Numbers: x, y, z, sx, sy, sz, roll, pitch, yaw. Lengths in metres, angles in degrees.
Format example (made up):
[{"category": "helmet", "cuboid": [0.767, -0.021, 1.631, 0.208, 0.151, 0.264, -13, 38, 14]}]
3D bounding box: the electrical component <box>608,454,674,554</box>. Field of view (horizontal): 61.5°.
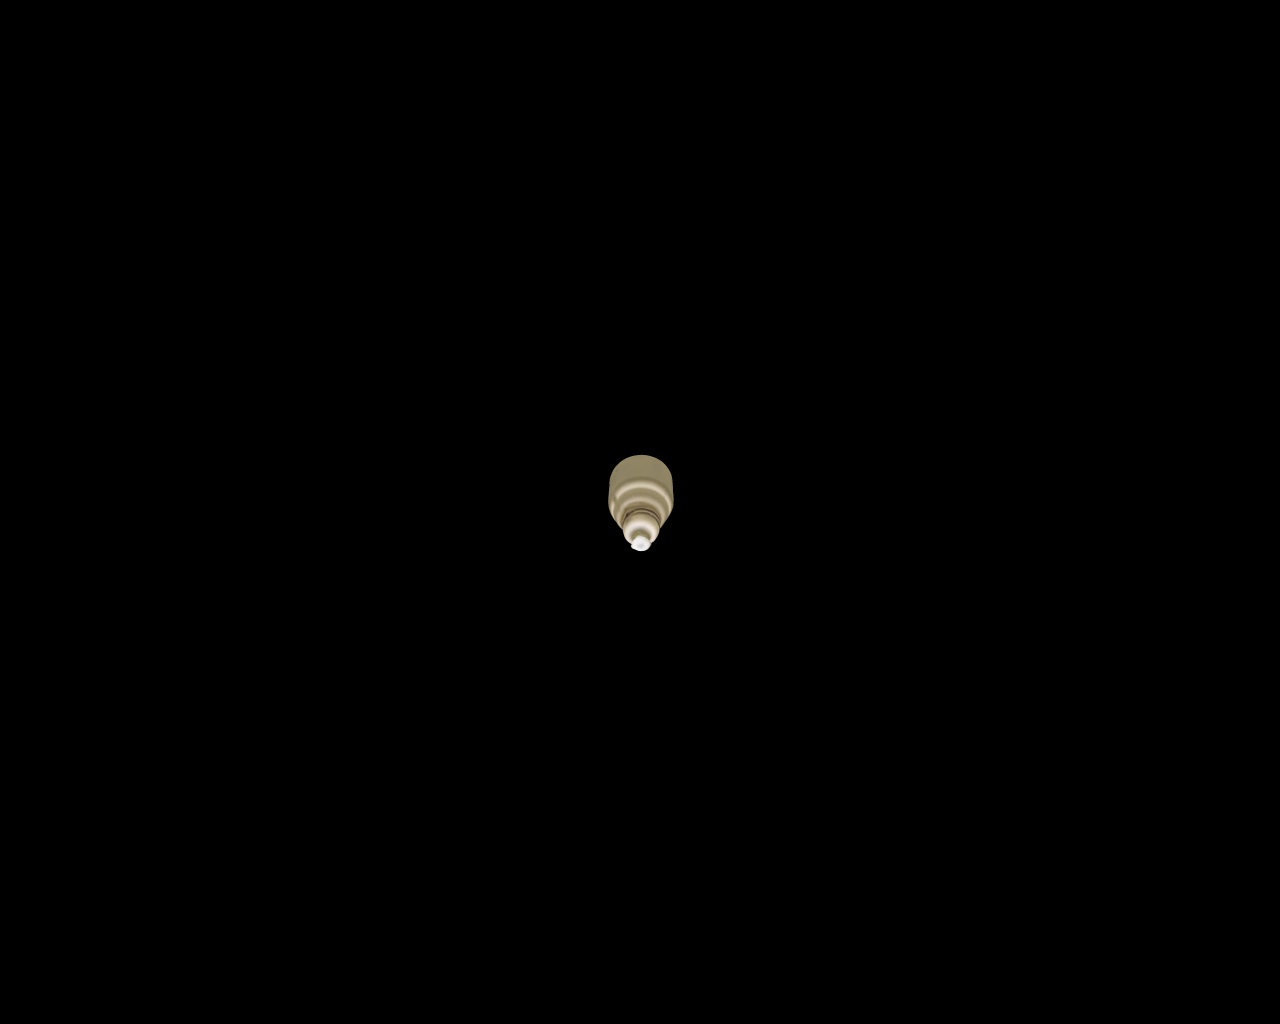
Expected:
[{"category": "electrical component", "cuboid": [0.001, -0.003, 0.650, 0.040, 0.040, 0.078, 0, 34, 0]}]
